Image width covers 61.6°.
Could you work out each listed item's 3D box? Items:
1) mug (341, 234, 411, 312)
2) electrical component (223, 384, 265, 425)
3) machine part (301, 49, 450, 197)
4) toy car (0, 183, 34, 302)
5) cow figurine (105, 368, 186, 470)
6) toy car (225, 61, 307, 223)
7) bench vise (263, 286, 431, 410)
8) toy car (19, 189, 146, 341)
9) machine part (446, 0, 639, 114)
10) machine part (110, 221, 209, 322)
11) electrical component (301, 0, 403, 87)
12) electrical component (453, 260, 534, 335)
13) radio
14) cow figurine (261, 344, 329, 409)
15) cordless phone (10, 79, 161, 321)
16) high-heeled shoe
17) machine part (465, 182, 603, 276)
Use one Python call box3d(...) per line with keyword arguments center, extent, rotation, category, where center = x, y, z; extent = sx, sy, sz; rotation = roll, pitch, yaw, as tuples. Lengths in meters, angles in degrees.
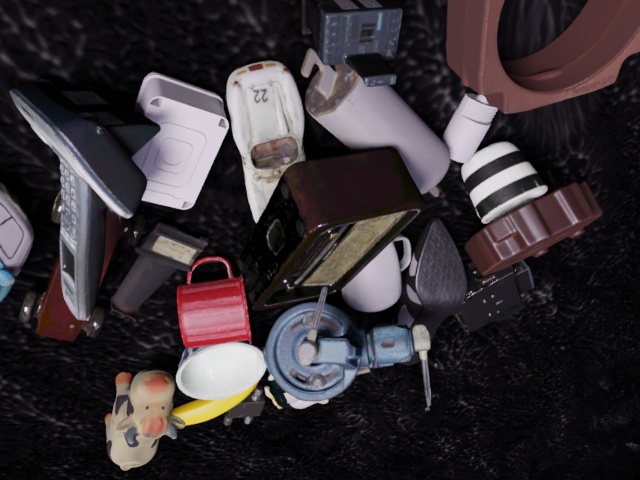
box3d(center=(0.075, 0.026, 0.709), extent=(0.109, 0.081, 0.107), rotation=(-24, 131, -15), category="mug")
box3d(center=(-0.125, 0.271, 0.883), extent=(0.063, 0.021, 0.094), rotation=(4, 128, -24), category="electrical component")
box3d(center=(0.066, -0.119, 0.575), extent=(0.079, 0.079, 0.243), rotation=(-43, 130, 17), category="machine part")
box3d(center=(-0.331, -0.011, 0.504), extent=(0.103, 0.109, 0.161), rotation=(-31, 126, -25), category="toy car")
box3d(center=(-0.247, 0.247, 0.740), extent=(0.085, 0.127, 0.194), rotation=(6, 130, -30), category="cow figurine")
box3d(center=(-0.049, -0.089, 0.568), extent=(0.073, 0.056, 0.201), rotation=(-16, 133, -9), category="toy car")
box3d(center=(0.028, 0.134, 0.652), extent=(0.224, 0.129, 0.240), rotation=(4, 169, 10), category="bench vise")
box3d(center=(-0.262, 0.028, 0.589), extent=(0.089, 0.053, 0.202), rotation=(17, 118, -27), category="toy car")
box3d(center=(0.229, -0.241, 0.526), extent=(0.201, 0.087, 0.200), rotation=(-18, 135, -8), category="machine part")
box3d(center=(-0.198, 0.038, 0.636), extent=(0.084, 0.039, 0.139), rotation=(20, 118, -44), category="machine part")
box3d(center=(0.031, -0.183, 0.474), extent=(0.075, 0.119, 0.047), rotation=(-8, 133, -12), category="electrical component")
box3d(center=(0.266, 0.079, 0.845), extent=(0.134, 0.058, 0.114), rotation=(-31, 136, 7), category="electrical component")
box3d(center=(-0.001, -0.002, 0.587), extent=(0.131, 0.073, 0.229), rotation=(-11, 156, -29), category="radio")
box3d(center=(-0.050, 0.200, 0.823), extent=(0.098, 0.068, 0.167), rotation=(-19, 134, 3), category="cow figurine")
box3d(center=(-0.215, -0.035, 0.474), extent=(0.088, 0.147, 0.184), rotation=(-7, 120, -43), category="cordless phone")
box3d(center=(0.145, 0.079, 0.812), extent=(0.086, 0.145, 0.248), rotation=(-3, 102, -19), category="high-heeled shoe")
box3d(center=(0.284, -0.011, 0.722), extent=(0.179, 0.056, 0.179), rotation=(-23, 164, -7), category="machine part")
